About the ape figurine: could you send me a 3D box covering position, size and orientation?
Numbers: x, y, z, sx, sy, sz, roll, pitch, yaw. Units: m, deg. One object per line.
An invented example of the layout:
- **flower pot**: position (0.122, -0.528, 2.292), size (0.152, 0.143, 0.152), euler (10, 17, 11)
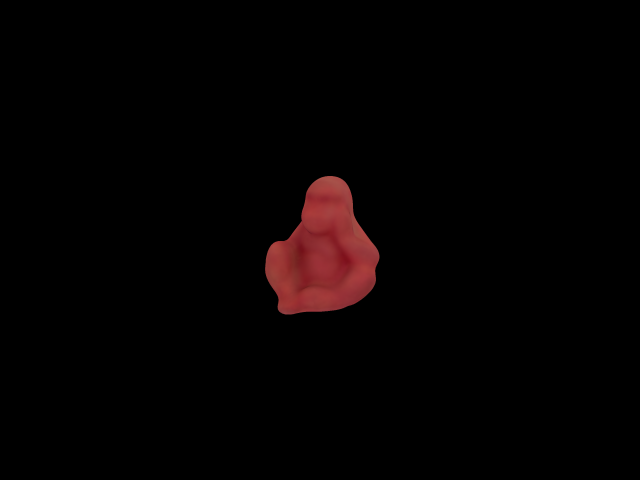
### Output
- **ape figurine**: position (0.004, 0.001, 0.400), size (0.077, 0.092, 0.076), euler (2, 5, 24)
